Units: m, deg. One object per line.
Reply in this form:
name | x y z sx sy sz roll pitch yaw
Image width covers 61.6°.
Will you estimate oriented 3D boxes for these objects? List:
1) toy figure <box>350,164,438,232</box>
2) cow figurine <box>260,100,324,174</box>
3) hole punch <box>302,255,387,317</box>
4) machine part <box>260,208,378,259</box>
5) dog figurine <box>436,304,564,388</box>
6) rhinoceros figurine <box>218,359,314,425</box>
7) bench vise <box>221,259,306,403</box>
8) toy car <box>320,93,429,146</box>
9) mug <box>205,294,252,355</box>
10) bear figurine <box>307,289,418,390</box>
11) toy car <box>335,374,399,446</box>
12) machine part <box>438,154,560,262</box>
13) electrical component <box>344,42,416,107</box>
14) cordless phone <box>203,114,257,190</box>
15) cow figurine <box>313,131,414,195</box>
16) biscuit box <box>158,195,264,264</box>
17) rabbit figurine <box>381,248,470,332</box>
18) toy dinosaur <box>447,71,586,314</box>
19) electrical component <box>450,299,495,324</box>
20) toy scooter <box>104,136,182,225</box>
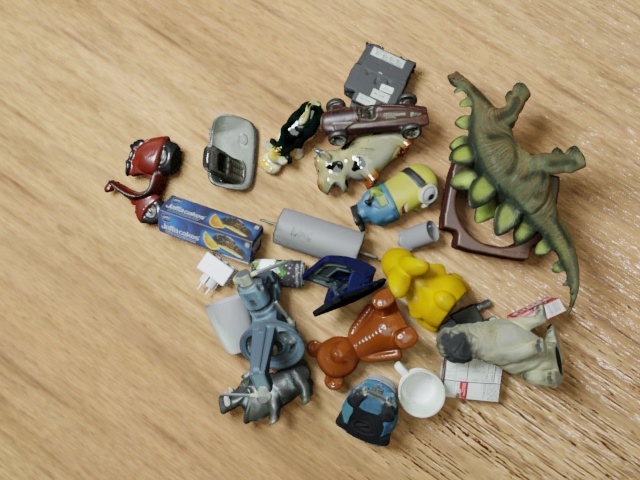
toy figure | 0.145 -0.083 1.047 0.180 0.082 0.089 -22 87 5
cow figurine | -0.054 -0.200 1.059 0.068 0.098 0.167 40 89 -1
hole punch | 0.039 0.079 1.008 0.116 0.142 0.092 -11 69 -34
machine part | -0.002 -0.003 1.051 0.243 0.079 0.079 19 88 4
dog figurine | 0.323 0.205 0.967 0.191 0.121 0.172 -15 115 33
rhinoceros figurine | -0.103 0.296 1.041 0.190 0.073 0.112 -24 86 2
bench vise | -0.097 0.171 0.958 0.129 0.241 0.223 -6 126 7
toy car | 0.101 -0.229 1.005 0.202 0.053 0.089 -4 61 6
mug | -0.161 0.164 1.059 0.109 0.081 0.107 -16 94 -31
bear figurine | 0.073 0.192 1.012 0.196 0.131 0.120 -26 71 -4
toy car | 0.098 0.306 1.008 0.109 0.161 0.103 18 44 13
machine part | 0.338 -0.068 1.029 0.202 0.087 0.201 10 87 3
electrical component | 0.113 -0.310 1.075 0.115 0.058 0.134 28 89 7
cordless phone | -0.186 -0.177 1.023 0.089 0.184 0.146 4 87 9
cow figurine | 0.072 -0.163 1.054 0.195 0.085 0.127 -43 82 -3
biscuit box | -0.218 -0.022 1.062 0.203 0.063 0.059 18 129 6
rabbit figurine | 0.179 0.081 1.011 0.173 0.162 0.122 44 102 23
toy dinosaur | 0.347 -0.106 0.941 0.198 0.105 0.471 -34 76 8
electrical component | 0.295 0.166 1.036 0.102 0.045 0.078 -20 86 2
toy scooter | -0.364 -0.129 1.089 0.135 0.075 0.183 15 92 7
